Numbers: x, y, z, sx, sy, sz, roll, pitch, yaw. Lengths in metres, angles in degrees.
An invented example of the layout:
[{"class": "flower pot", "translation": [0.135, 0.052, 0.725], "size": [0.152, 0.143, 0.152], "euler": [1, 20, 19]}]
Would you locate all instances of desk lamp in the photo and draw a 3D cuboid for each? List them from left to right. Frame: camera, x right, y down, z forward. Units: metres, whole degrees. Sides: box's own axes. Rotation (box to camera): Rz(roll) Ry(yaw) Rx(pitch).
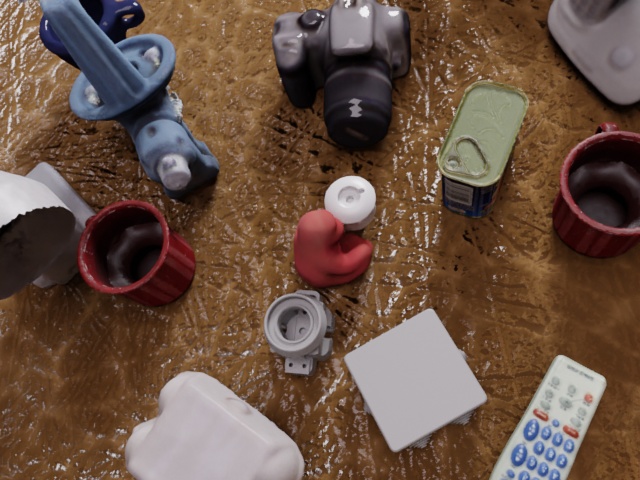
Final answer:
[{"class": "desk lamp", "translation": [-0.303, -0.023, 0.537], "size": [0.202, 0.214, 0.118], "euler": [41, 83, 22]}]

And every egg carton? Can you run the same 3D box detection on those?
[{"class": "egg carton", "translation": [-0.091, 0.188, 0.494], "size": [0.150, 0.069, 0.107], "euler": [29, 79, 20]}]

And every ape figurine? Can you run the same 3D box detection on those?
[{"class": "ape figurine", "translation": [0.005, 0.002, 0.529], "size": [0.076, 0.092, 0.077], "euler": [-36, 67, -2]}]

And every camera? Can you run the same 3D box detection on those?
[{"class": "camera", "translation": [0.021, -0.171, 0.584], "size": [0.143, 0.101, 0.137], "euler": [-2, 70, 11]}]

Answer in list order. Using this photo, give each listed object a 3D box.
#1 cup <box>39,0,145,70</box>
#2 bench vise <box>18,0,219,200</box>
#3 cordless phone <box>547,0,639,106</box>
[{"class": "cup", "translation": [-0.246, -0.232, 0.666], "size": [0.117, 0.095, 0.091], "euler": [-14, 68, 7]}, {"class": "bench vise", "translation": [-0.179, -0.152, 0.555], "size": [0.207, 0.220, 0.121], "euler": [39, 82, 22]}, {"class": "cordless phone", "translation": [0.282, -0.223, 0.502], "size": [0.094, 0.185, 0.147], "euler": [-30, 67, 0]}]
